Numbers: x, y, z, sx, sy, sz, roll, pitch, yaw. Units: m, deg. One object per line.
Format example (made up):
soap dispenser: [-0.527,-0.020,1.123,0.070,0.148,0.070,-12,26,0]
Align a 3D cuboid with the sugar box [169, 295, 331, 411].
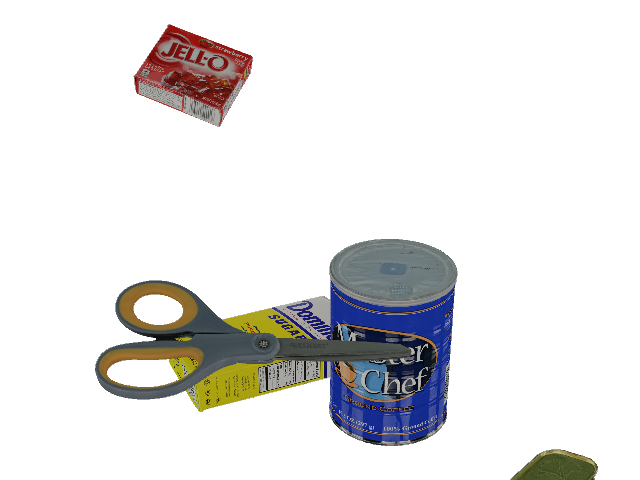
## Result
sugar box: [-0.055,0.109,1.063,0.176,0.048,0.093,-15,32,-20]

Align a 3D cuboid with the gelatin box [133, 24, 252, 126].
gelatin box: [-0.118,-0.155,0.995,0.089,0.073,0.030,23,-32,5]

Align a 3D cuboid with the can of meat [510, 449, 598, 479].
can of meat: [0.195,0.242,0.911,0.058,0.084,0.101,10,27,42]

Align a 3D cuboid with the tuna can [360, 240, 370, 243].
tuna can: [0.065,0.044,1.220,0.086,0.086,0.033,0,39,48]

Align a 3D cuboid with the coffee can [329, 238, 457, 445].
coffee can: [0.058,0.083,0.887,0.103,0.140,0.103,0,27,0]

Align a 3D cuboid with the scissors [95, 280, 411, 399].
scissors: [-0.049,0.057,0.706,0.201,0.096,0.016,-10,-37,-12]
